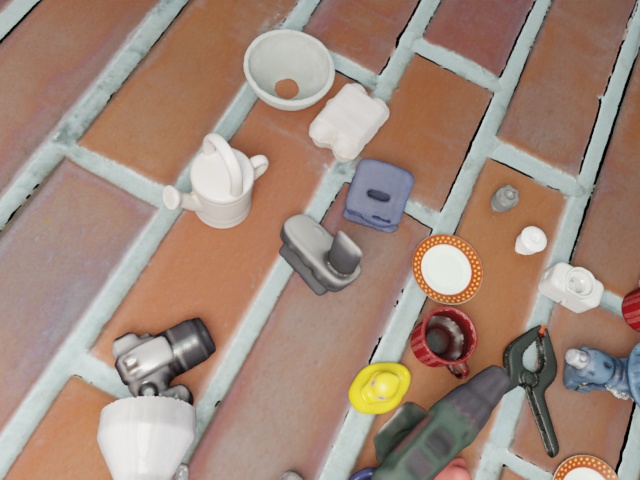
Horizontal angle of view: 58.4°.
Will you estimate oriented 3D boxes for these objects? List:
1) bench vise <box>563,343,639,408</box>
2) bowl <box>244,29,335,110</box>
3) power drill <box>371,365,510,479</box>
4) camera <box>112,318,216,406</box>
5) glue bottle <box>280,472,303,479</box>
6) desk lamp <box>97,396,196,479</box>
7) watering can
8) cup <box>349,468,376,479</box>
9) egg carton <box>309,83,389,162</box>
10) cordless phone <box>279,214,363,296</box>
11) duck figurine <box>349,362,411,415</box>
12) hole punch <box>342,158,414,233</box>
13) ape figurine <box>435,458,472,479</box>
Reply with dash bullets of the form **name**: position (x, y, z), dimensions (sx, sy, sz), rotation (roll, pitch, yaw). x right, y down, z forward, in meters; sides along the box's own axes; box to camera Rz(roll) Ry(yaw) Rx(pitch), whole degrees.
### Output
- **bench vise**: position (0.502, 0.217, 0.895), dimensions (0.207, 0.219, 0.121), rotation (-1, 70, -10)
- **bowl**: position (-0.060, -0.303, 1.066), dimensions (0.167, 0.074, 0.167), rotation (3, 69, -9)
- **power drill**: position (0.155, 0.274, 0.818), dimensions (0.075, 0.208, 0.230), rotation (45, 69, 8)
- **camera**: position (-0.218, 0.183, 0.842), dimensions (0.137, 0.100, 0.143), rotation (-27, 77, -18)
- **glue bottle**: position (-0.044, 0.354, 0.771), dimensions (0.037, 0.173, 0.078), rotation (37, 68, 5)
- **desk lamp**: position (-0.219, 0.313, 0.733), dimensions (0.118, 0.213, 0.203), rotation (1, 70, -10)
- **watering can**: position (-0.160, -0.093, 0.905), dimensions (0.101, 0.194, 0.173), rotation (37, 68, 5)
- **cup**: position (0.080, 0.375, 0.828), dimensions (0.118, 0.095, 0.091), rotation (-8, 71, -13)
- **egg carton**: position (0.054, -0.218, 1.058), dimensions (0.107, 0.069, 0.150), rotation (35, 68, 4)
- **cordless phone**: position (0.008, 0.003, 0.905), dimensions (0.147, 0.185, 0.094), rotation (43, 69, 7)
- **duck figurine**: position (0.100, 0.227, 0.892), dimensions (0.105, 0.086, 0.077), rotation (-25, 76, -18)
- **hole punch**: position (0.103, -0.076, 1.002), dimensions (0.108, 0.091, 0.101), rotation (17, 68, -3)
- **ape figurine**: position (0.197, 0.359, 0.857), dimensions (0.076, 0.092, 0.078), rotation (45, 69, 8)
